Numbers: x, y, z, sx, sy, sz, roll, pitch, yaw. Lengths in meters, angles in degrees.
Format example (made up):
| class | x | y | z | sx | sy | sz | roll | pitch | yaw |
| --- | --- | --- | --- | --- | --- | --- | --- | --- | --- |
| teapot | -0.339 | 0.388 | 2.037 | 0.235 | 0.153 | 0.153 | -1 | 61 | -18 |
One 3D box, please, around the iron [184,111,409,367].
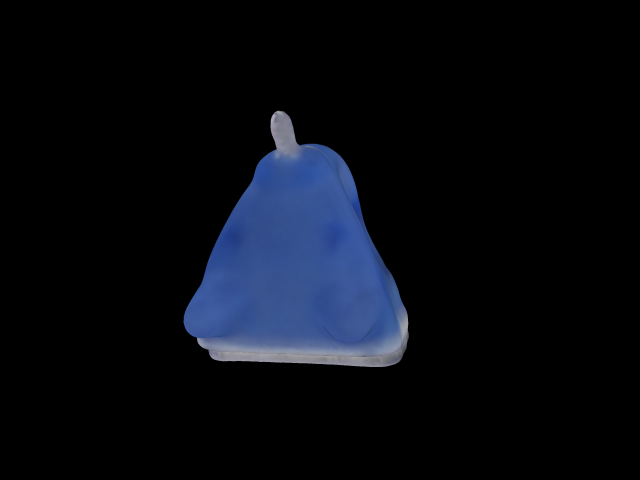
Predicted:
| class | x | y | z | sx | sy | sz | roll | pitch | yaw |
| --- | --- | --- | --- | --- | --- | --- | --- | --- | --- |
| iron | 0.004 | 0.001 | 0.400 | 0.118 | 0.141 | 0.259 | 0 | 2 | 12 |
